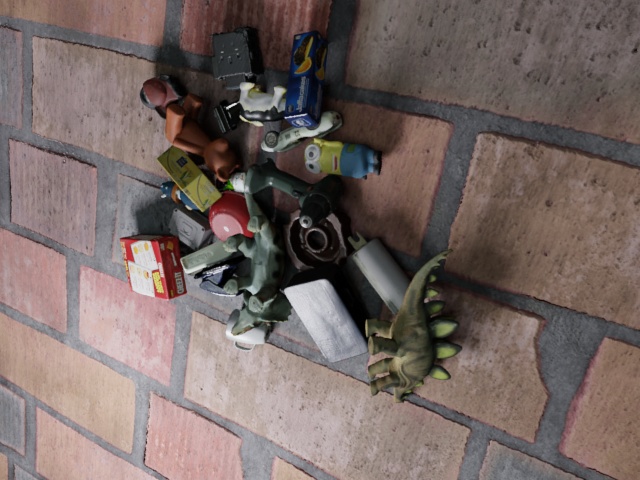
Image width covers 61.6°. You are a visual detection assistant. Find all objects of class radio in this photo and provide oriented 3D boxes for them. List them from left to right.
[{"bbox_3d":[0.028,0.173,1.270,0.131,0.073,0.229,-21,109,29],"label":"radio"}]

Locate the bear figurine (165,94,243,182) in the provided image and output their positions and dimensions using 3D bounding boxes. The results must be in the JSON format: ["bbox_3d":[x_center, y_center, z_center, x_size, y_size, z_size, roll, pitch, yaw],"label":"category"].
[{"bbox_3d":[-0.274,-0.241,1.300,0.196,0.120,0.131,33,130,5],"label":"bear figurine"}]

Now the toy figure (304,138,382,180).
[{"bbox_3d":[0.050,-0.179,1.197,0.180,0.089,0.082,7,93,17],"label":"toy figure"}]

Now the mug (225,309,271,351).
[{"bbox_3d":[-0.188,0.247,1.427,0.107,0.081,0.109,11,103,15],"label":"mug"}]

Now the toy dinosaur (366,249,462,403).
[{"bbox_3d":[0.198,0.211,1.159,0.199,0.105,0.470,-5,129,-2],"label":"toy dinosaur"}]

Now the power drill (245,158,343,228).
[{"bbox_3d":[-0.059,-0.108,1.177,0.208,0.232,0.085,17,118,19],"label":"power drill"}]

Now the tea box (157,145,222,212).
[{"bbox_3d":[-0.328,-0.157,1.343,0.068,0.098,0.170,-43,53,-6],"label":"tea box"}]

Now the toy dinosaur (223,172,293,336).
[{"bbox_3d":[-0.137,0.049,1.310,0.131,0.192,0.404,8,93,22],"label":"toy dinosaur"}]

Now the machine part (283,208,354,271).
[{"bbox_3d":[-0.003,-0.004,1.281,0.180,0.056,0.179,8,107,26],"label":"machine part"}]

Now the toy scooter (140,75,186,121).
[{"bbox_3d":[-0.372,-0.353,1.370,0.135,0.075,0.184,-36,89,30],"label":"toy scooter"}]

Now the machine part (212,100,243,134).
[{"bbox_3d":[-0.203,-0.315,1.315,0.139,0.039,0.084,-15,91,31],"label":"machine part"}]

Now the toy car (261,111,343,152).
[{"bbox_3d":[-0.045,-0.245,1.230,0.202,0.073,0.056,-18,93,29],"label":"toy car"}]

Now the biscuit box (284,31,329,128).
[{"bbox_3d":[-0.029,-0.344,1.158,0.063,0.059,0.202,-1,76,27],"label":"biscuit box"}]

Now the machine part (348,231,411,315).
[{"bbox_3d":[0.149,0.081,1.212,0.079,0.079,0.243,-41,82,29],"label":"machine part"}]

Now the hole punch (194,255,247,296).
[{"bbox_3d":[-0.246,0.100,1.393,0.116,0.142,0.092,-14,100,18],"label":"hole punch"}]

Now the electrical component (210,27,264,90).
[{"bbox_3d":[-0.197,-0.426,1.272,0.115,0.058,0.134,-1,102,29],"label":"electrical component"}]

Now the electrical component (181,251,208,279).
[{"bbox_3d":[-0.333,0.072,1.472,0.102,0.045,0.078,11,116,23],"label":"electrical component"}]

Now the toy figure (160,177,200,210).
[{"bbox_3d":[-0.361,-0.120,1.433,0.155,0.064,0.057,19,149,27],"label":"toy figure"}]

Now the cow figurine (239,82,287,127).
[{"bbox_3d":[-0.101,-0.304,1.230,0.167,0.068,0.098,11,102,7],"label":"cow figurine"}]
